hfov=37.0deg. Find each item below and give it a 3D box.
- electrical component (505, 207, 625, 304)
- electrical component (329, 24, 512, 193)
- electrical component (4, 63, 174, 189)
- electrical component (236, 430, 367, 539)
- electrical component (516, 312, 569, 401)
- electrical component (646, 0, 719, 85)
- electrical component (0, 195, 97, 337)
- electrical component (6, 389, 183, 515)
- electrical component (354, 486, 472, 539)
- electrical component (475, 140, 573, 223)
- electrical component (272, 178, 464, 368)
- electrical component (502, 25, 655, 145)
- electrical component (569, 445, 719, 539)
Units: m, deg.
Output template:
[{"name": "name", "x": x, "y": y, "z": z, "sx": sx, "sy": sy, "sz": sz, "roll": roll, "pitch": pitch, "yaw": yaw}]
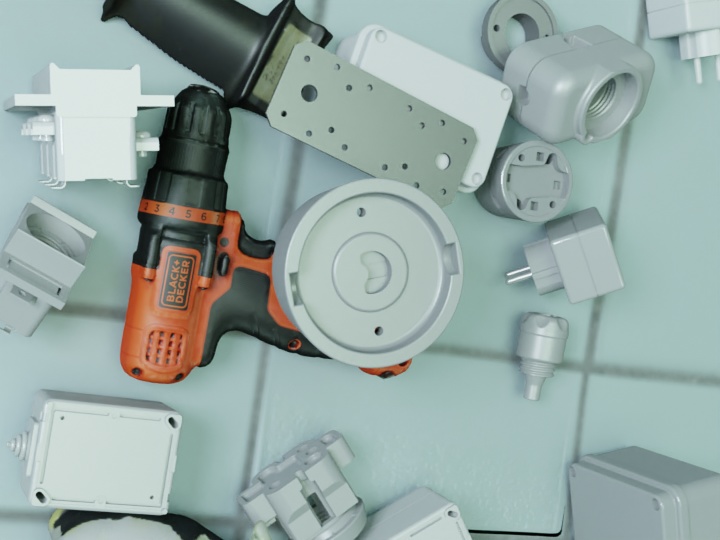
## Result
[{"name": "electrical component", "x": 0.138, "y": -0.005, "z": 0.752, "sx": 0.077, "sy": 0.065, "sz": 0.047, "roll": -18, "pitch": 102, "yaw": 11}, {"name": "electrical component", "x": 0.034, "y": -0.103, "z": 0.704, "sx": 0.113, "sy": 0.057, "sz": 0.078, "roll": 20, "pitch": 86, "yaw": -21}, {"name": "electrical component", "x": -0.154, "y": -0.079, "z": 0.600, "sx": 0.079, "sy": 0.121, "sz": 0.063, "roll": -3, "pitch": 98, "yaw": -20}, {"name": "electrical component", "x": -0.032, "y": 0.150, "z": 0.698, "sx": 0.078, "sy": 0.058, "sz": 0.057, "roll": -34, "pitch": 102, "yaw": -16}, {"name": "electrical component", "x": 0.127, "y": 0.062, "z": 0.764, "sx": 0.035, "sy": 0.035, "sz": 0.061, "roll": 9, "pitch": 93, "yaw": -21}, {"name": "electrical component", "x": 0.253, "y": -0.175, "z": 0.788, "sx": 0.066, "sy": 0.047, "sz": 0.076, "roll": -11, "pitch": 98, "yaw": -20}, {"name": "electrical component", "x": -0.189, "y": 0.000, "z": 0.619, "sx": 0.042, "sy": 0.081, "sz": 0.063, "roll": 31, "pitch": 111, "yaw": -19}, {"name": "electrical component", "x": -0.162, "y": 0.107, "z": 0.642, "sx": 0.096, "sy": 0.061, "sz": 0.061, "roll": 10, "pitch": 88, "yaw": -23}, {"name": "electrical component", "x": 0.024, "y": 0.196, "z": 0.720, "sx": 0.096, "sy": 0.061, "sz": 0.061, "roll": -27, "pitch": 102, "yaw": -17}, {"name": "electrical component", "x": 0.111, "y": -0.061, "z": 0.742, "sx": 0.055, "sy": 0.047, "sz": 0.055, "roll": -2, "pitch": 94, "yaw": -21}, {"name": "electrical component", "x": 0.000, "y": 0.000, "z": 0.635, "sx": 0.108, "sy": 0.060, "sz": 0.108, "roll": -1, "pitch": 94, "yaw": -19}, {"name": "electrical component", "x": 0.150, "y": -0.124, "z": 0.730, "sx": 0.095, "sy": 0.059, "sz": 0.053, "roll": -19, "pitch": 135, "yaw": -30}, {"name": "electrical component", "x": 0.203, "y": 0.175, "z": 0.760, "sx": 0.057, "sy": 0.113, "sz": 0.078, "roll": -9, "pitch": 97, "yaw": -23}]
